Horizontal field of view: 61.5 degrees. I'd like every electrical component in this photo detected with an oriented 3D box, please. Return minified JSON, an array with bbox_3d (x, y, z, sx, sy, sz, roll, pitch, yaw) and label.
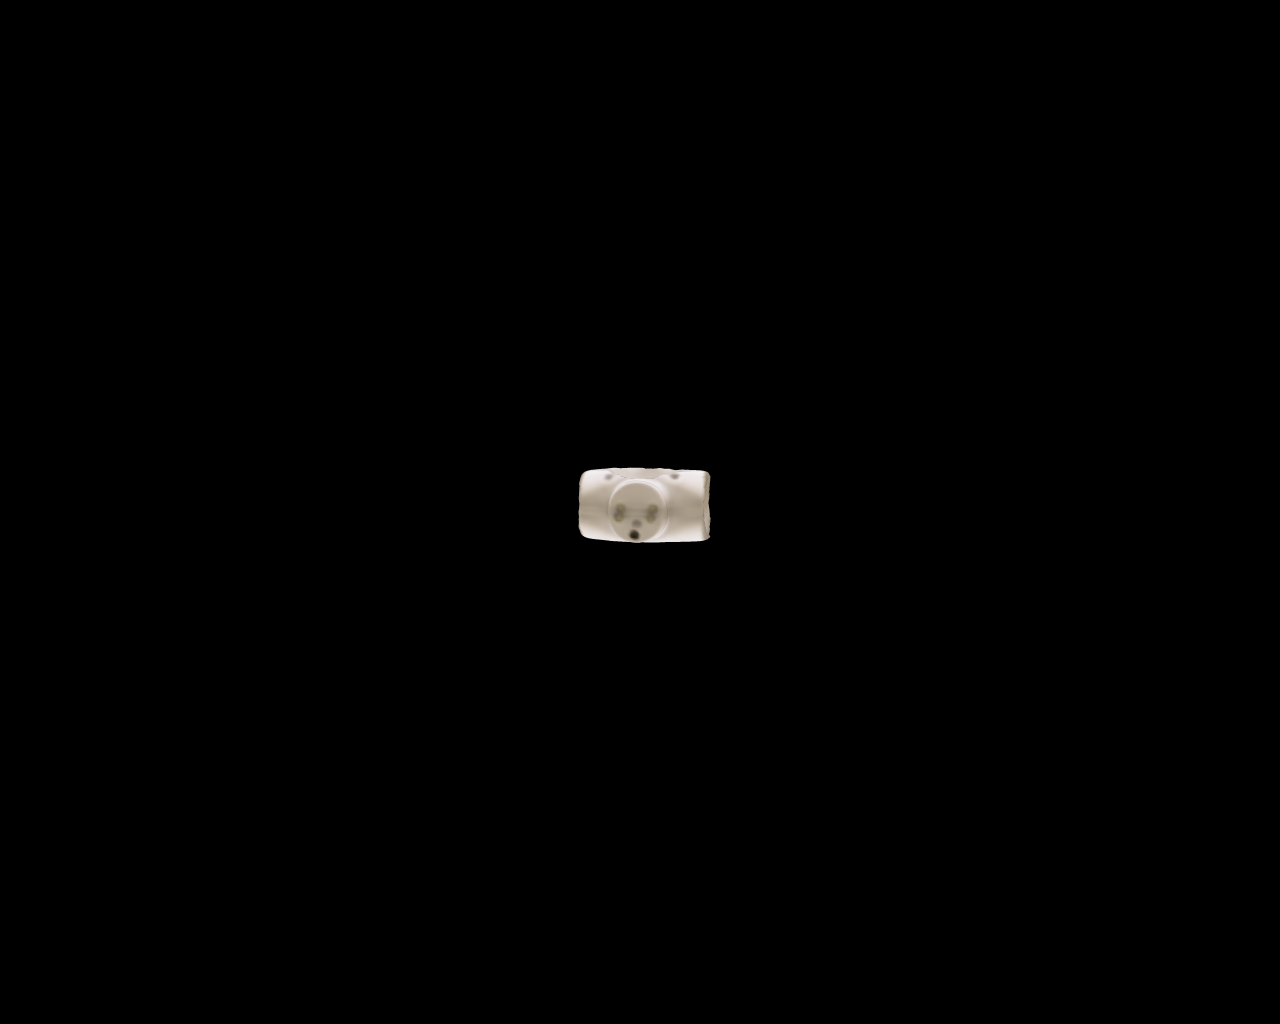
[{"bbox_3d":[0.001,-0.003,0.650,0.077,0.044,0.079,1,8,9],"label":"electrical component"}]
